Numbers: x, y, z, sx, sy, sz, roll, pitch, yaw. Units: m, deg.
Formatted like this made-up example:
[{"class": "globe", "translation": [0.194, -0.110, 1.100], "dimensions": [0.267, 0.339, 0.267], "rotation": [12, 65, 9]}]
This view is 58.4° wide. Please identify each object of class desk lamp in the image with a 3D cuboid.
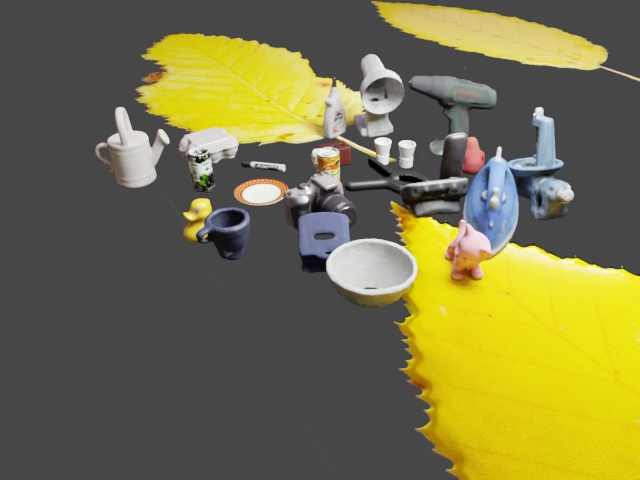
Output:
[{"class": "desk lamp", "translation": [0.157, -0.406, 1.633], "dimensions": [0.118, 0.214, 0.203], "rotation": [-7, 35, -8]}]

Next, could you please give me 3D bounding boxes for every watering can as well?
[{"class": "watering can", "translation": [-0.470, -0.239, 1.433], "dimensions": [0.173, 0.194, 0.100], "rotation": [-20, 38, -24]}]

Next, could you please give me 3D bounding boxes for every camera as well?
[{"class": "camera", "translation": [0.009, -0.079, 1.260], "dimensions": [0.143, 0.101, 0.136], "rotation": [-20, 38, -25]}]

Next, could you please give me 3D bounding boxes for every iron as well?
[{"class": "iron", "translation": [0.370, -0.087, 1.220], "dimensions": [0.118, 0.141, 0.258], "rotation": [7, 35, 13]}]

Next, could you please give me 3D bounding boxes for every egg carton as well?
[{"class": "egg carton", "translation": [-0.303, -0.253, 1.557], "dimensions": [0.151, 0.069, 0.107], "rotation": [-23, 39, -28]}]

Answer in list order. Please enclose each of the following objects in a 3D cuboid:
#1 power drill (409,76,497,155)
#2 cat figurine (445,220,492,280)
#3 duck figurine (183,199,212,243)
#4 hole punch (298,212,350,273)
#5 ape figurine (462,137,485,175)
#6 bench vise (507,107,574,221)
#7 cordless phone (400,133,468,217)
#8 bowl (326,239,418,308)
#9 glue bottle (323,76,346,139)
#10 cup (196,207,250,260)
[{"class": "power drill", "translation": [0.346, -0.334, 1.525], "dimensions": [0.229, 0.209, 0.075], "rotation": [-1, 34, 1]}, {"class": "cat figurine", "translation": [0.286, 0.012, 1.099], "dimensions": [0.067, 0.118, 0.127], "rotation": [-3, 34, -1]}, {"class": "duck figurine", "translation": [-0.250, -0.051, 1.243], "dimensions": [0.105, 0.086, 0.077], "rotation": [-22, 39, -27]}, {"class": "hole punch", "translation": [0.011, 0.004, 1.147], "dimensions": [0.108, 0.091, 0.101], "rotation": [-3, 34, -2]}, {"class": "ape figurine", "translation": [0.384, -0.219, 1.458], "dimensions": [0.077, 0.092, 0.076], "rotation": [1, 34, 4]}, {"class": "bench vise", "translation": [0.504, -0.168, 1.263], "dimensions": [0.122, 0.220, 0.206], "rotation": [-19, 38, -24]}, {"class": "cordless phone", "translation": [0.260, -0.153, 1.283], "dimensions": [0.148, 0.185, 0.094], "rotation": [-9, 35, -10]}, {"class": "bowl", "translation": [0.094, 0.073, 1.057], "dimensions": [0.167, 0.075, 0.167], "rotation": [-1, 34, 1]}, {"class": "glue bottle", "translation": [0.041, -0.382, 1.640], "dimensions": [0.037, 0.173, 0.078], "rotation": [24, 42, 33]}, {"class": "cup", "translation": [-0.194, -0.001, 1.160], "dimensions": [0.118, 0.095, 0.091], "rotation": [-29, 42, -34]}]
